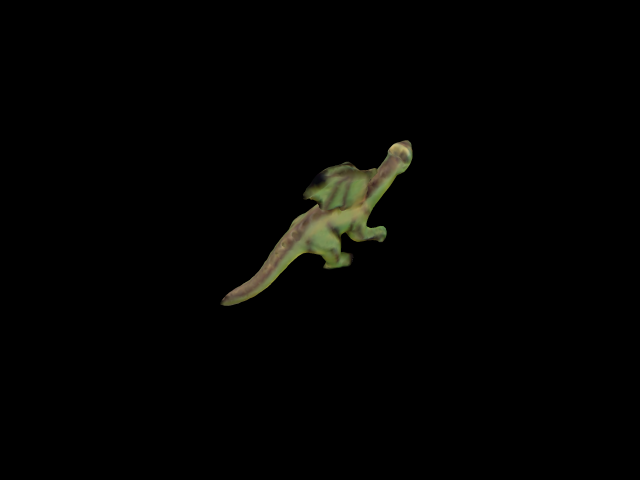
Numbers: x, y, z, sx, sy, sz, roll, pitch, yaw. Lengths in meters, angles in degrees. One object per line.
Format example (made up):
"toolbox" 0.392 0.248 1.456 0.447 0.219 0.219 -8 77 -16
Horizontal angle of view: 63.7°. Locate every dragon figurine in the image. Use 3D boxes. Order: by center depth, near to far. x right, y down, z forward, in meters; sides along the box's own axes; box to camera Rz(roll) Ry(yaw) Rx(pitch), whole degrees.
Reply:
"dragon figurine" 0.003 -0.043 0.850 0.414 0.124 0.237 -34 -27 -20
